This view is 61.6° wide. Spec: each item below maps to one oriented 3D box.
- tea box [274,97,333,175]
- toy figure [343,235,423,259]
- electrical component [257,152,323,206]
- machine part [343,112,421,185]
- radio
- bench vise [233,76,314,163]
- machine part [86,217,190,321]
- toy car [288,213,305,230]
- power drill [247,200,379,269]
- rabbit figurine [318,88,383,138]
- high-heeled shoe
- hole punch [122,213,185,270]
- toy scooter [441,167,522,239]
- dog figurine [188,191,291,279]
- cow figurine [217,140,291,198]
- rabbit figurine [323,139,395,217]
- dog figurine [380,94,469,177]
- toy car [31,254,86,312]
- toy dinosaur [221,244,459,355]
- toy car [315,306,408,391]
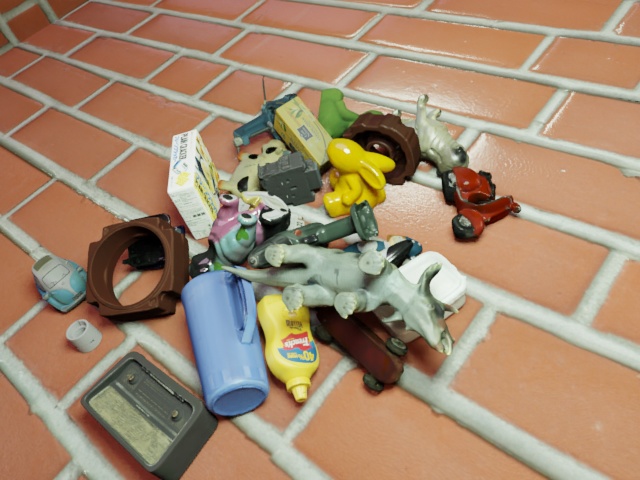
[{"bbox_3d":[-0.032,-0.239,1.269,0.068,0.098,0.169,-38,83,-16],"label":"tea box"},{"bbox_3d":[0.125,0.023,1.058,0.155,0.057,0.064,-12,76,5],"label":"toy figure"},{"bbox_3d":[-0.064,-0.135,1.226,0.134,0.114,0.058,-15,48,7],"label":"electrical component"},{"bbox_3d":[0.137,-0.200,1.181,0.180,0.179,0.056,13,53,28],"label":"machine part"},{"bbox_3d":[-0.295,0.298,0.933,0.230,0.073,0.131,24,60,34],"label":"radio"},{"bbox_3d":[-0.135,-0.307,1.402,0.240,0.128,0.224,-32,51,-24],"label":"bench vise"},{"bbox_3d":[-0.381,0.062,1.123,0.202,0.087,0.201,-8,71,10],"label":"machine part"},{"bbox_3d":[-0.130,-0.015,1.178,0.202,0.056,0.073,-9,47,12],"label":"toy car"},{"bbox_3d":[-0.002,-0.003,1.019,0.207,0.086,0.232,-25,-2,26],"label":"power drill"},{"bbox_3d":[0.081,-0.291,1.322,0.170,0.121,0.159,4,42,3],"label":"rabbit figurine"},{"bbox_3d":[0.047,0.044,1.024,0.249,0.086,0.145,-40,66,6],"label":"high-heeled shoe"},{"bbox_3d":[-0.372,0.010,1.230,0.142,0.092,0.116,-8,75,8],"label":"hole punch"},{"bbox_3d":[0.321,-0.082,1.075,0.135,0.075,0.184,-11,49,9],"label":"toy scooter"},{"bbox_3d":[-0.168,0.015,1.095,0.191,0.219,0.109,-10,44,-47],"label":"dog figurine"},{"bbox_3d":[-0.143,-0.169,1.303,0.127,0.085,0.195,19,61,25],"label":"cow figurine"},{"bbox_3d":[0.071,-0.138,1.143,0.163,0.173,0.122,7,47,30],"label":"rabbit figurine"},{"bbox_3d":[0.230,-0.203,1.212,0.172,0.121,0.190,-36,57,35],"label":"dog figurine"},{"bbox_3d":[-0.595,0.081,1.217,0.162,0.102,0.109,30,62,35],"label":"toy car"},{"bbox_3d":[0.041,0.067,0.894,0.405,0.192,0.131,13,89,36],"label":"toy dinosaur"},{"bbox_3d":[0.068,0.171,0.929,0.202,0.053,0.089,38,106,41],"label":"toy car"}]
